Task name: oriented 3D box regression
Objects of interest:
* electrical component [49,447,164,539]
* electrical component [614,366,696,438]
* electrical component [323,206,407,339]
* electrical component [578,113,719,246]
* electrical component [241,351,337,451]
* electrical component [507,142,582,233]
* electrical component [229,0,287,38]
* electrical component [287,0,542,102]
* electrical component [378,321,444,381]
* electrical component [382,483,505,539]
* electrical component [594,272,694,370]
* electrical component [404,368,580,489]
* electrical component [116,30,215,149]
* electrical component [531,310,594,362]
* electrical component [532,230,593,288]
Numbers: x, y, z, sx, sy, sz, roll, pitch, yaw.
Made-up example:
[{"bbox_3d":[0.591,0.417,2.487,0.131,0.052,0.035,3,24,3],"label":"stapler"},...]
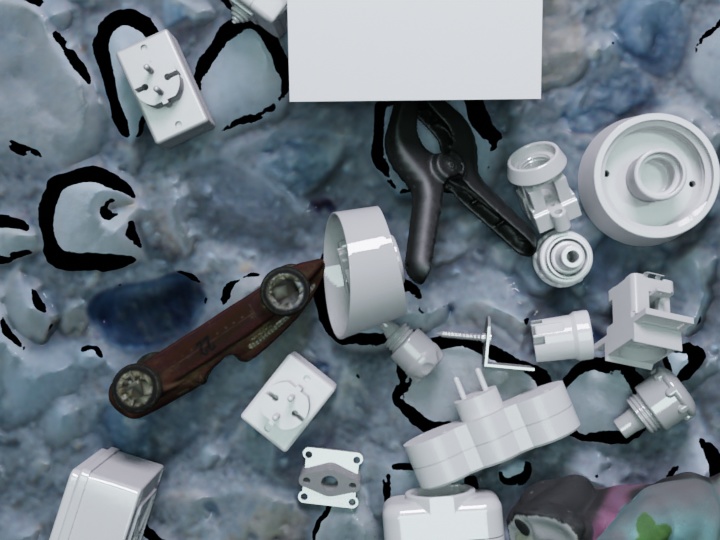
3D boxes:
[{"bbox_3d":[-0.204,0.205,0.848,0.056,0.109,0.108,18,90,-1],"label":"electrical component"},{"bbox_3d":[0.235,0.111,0.867,0.062,0.048,0.048,-37,88,9],"label":"electrical component"},{"bbox_3d":[0.000,0.000,0.851,0.064,0.099,0.099,-14,89,-4],"label":"electrical component"},{"bbox_3d":[0.233,-0.074,0.860,0.108,0.060,0.108,0,89,2],"label":"electrical component"},{"bbox_3d":[-0.058,0.106,0.859,0.047,0.077,0.065,38,91,2],"label":"electrical component"},{"bbox_3d":[0.146,-0.069,0.859,0.048,0.066,0.055,-24,122,1],"label":"electrical component"},{"bbox_3d":[-0.066,-0.232,0.871,0.061,0.062,0.096,37,91,2],"label":"electrical component"},{"bbox_3d":[0.041,-0.183,0.817,0.186,0.060,0.105,0,100,3],"label":"electrical component"},{"bbox_3d":[0.037,0.060,0.878,0.061,0.035,0.035,44,91,4],"label":"electrical component"},{"bbox_3d":[0.067,0.207,0.865,0.095,0.054,0.059,-5,89,2],"label":"electrical component"},{"bbox_3d":[0.224,0.039,0.853,0.042,0.081,0.063,13,62,-13],"label":"electrical component"},{"bbox_3d":[0.099,0.117,0.866,0.138,0.052,0.073,-22,88,2],"label":"electrical component"},{"bbox_3d":[-0.160,-0.148,0.866,0.047,0.076,0.083,-24,89,1],"label":"electrical component"},{"bbox_3d":[0.164,0.055,0.872,0.046,0.040,0.040,-8,89,7],"label":"electrical component"},{"bbox_3d":[0.165,-0.010,0.860,0.048,0.062,0.048,0,89,2],"label":"electrical component"}]
